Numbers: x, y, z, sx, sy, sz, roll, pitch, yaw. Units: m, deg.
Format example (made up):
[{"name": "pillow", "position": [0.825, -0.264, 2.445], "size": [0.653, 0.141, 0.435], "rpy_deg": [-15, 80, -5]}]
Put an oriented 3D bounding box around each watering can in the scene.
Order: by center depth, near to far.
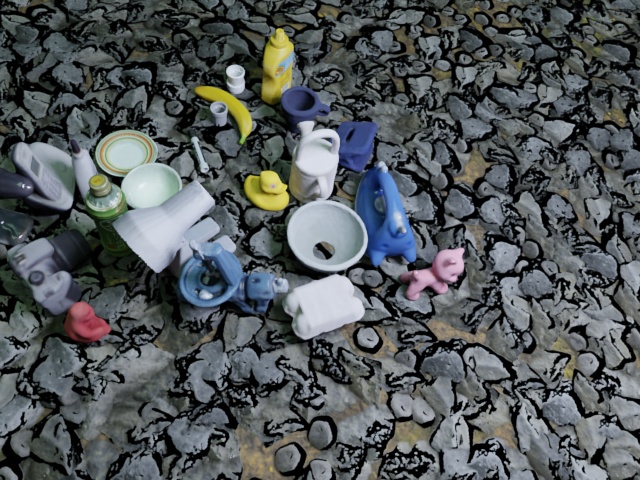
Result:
[{"name": "watering can", "position": [-0.015, -0.176, 1.227], "size": [0.101, 0.194, 0.172], "rpy_deg": [-31, 69, -23]}]

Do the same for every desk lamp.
[{"name": "desk lamp", "position": [-0.270, -0.012, 1.085], "size": [0.204, 0.213, 0.117], "rpy_deg": [-37, 71, -24]}]

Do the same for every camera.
[{"name": "camera", "position": [-0.500, 0.044, 1.086], "size": [0.137, 0.101, 0.143], "rpy_deg": [-38, 72, -25]}]

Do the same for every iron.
[{"name": "iron", "position": [0.138, -0.080, 1.225], "size": [0.119, 0.141, 0.258], "rpy_deg": [-6, 61, -11]}]

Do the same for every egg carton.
[{"name": "egg carton", "position": [0.006, 0.131, 1.127], "size": [0.150, 0.069, 0.107], "rpy_deg": [-19, 65, -18]}]

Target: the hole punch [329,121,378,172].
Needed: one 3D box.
[{"name": "hole punch", "position": [0.073, -0.226, 1.329], "size": [0.101, 0.091, 0.109], "rpy_deg": [21, 60, 4]}]

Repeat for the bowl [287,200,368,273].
[{"name": "bowl", "position": [0.011, 0.004, 1.197], "size": [0.167, 0.075, 0.167], "rpy_deg": [4, 60, -6]}]

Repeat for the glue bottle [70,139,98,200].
[{"name": "glue bottle", "position": [-0.476, -0.146, 1.156], "size": [0.037, 0.173, 0.078], "rpy_deg": [-10, 62, -13]}]

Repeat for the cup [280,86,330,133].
[{"name": "cup", "position": [-0.037, -0.297, 1.352], "size": [0.117, 0.095, 0.092], "rpy_deg": [12, 59, -1]}]

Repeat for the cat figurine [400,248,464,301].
[{"name": "cat figurine", "position": [0.238, 0.062, 1.172], "size": [0.128, 0.118, 0.067], "rpy_deg": [-13, 63, -15]}]

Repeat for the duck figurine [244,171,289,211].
[{"name": "duck figurine", "position": [-0.115, -0.118, 1.243], "size": [0.104, 0.086, 0.077], "rpy_deg": [27, 60, 8]}]

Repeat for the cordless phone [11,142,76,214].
[{"name": "cordless phone", "position": [-0.556, -0.151, 1.141], "size": [0.094, 0.185, 0.147], "rpy_deg": [-5, 61, -11]}]

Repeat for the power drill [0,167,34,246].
[{"name": "power drill", "position": [-0.621, -0.075, 1.074], "size": [0.229, 0.208, 0.075], "rpy_deg": [14, 59, 0]}]

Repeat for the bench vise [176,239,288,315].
[{"name": "bench vise", "position": [-0.166, 0.055, 1.058], "size": [0.208, 0.220, 0.121], "rpy_deg": [-10, 62, -13]}]

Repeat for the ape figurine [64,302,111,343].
[{"name": "ape figurine", "position": [-0.430, 0.144, 1.043], "size": [0.076, 0.092, 0.077], "rpy_deg": [-12, 63, -14]}]
